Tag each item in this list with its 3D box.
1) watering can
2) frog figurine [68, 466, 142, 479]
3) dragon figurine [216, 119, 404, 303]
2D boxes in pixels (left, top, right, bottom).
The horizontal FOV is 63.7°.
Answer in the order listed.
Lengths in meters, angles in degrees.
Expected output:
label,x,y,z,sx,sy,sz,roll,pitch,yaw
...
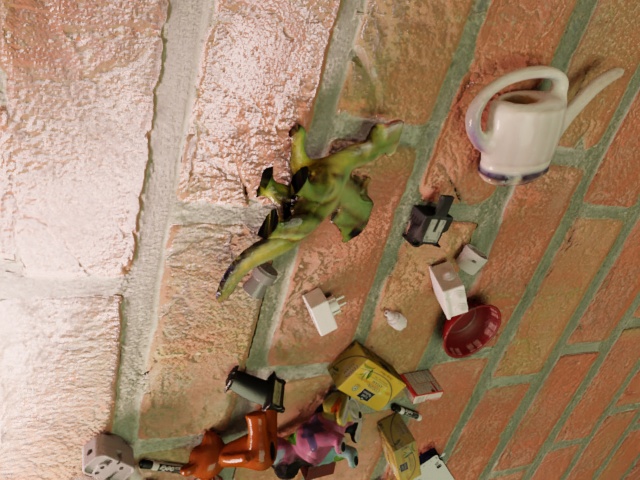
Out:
label,x,y,z,sx,sy,sz,roll,pitch,yaw
watering can,0.419,-0.219,0.973,0.349,0.106,0.219,-11,124,-19
frog figurine,-0.445,0.507,1.023,0.135,0.122,0.162,49,56,-30
dragon figurine,0.003,-0.045,0.887,0.241,0.124,0.406,18,112,-42
